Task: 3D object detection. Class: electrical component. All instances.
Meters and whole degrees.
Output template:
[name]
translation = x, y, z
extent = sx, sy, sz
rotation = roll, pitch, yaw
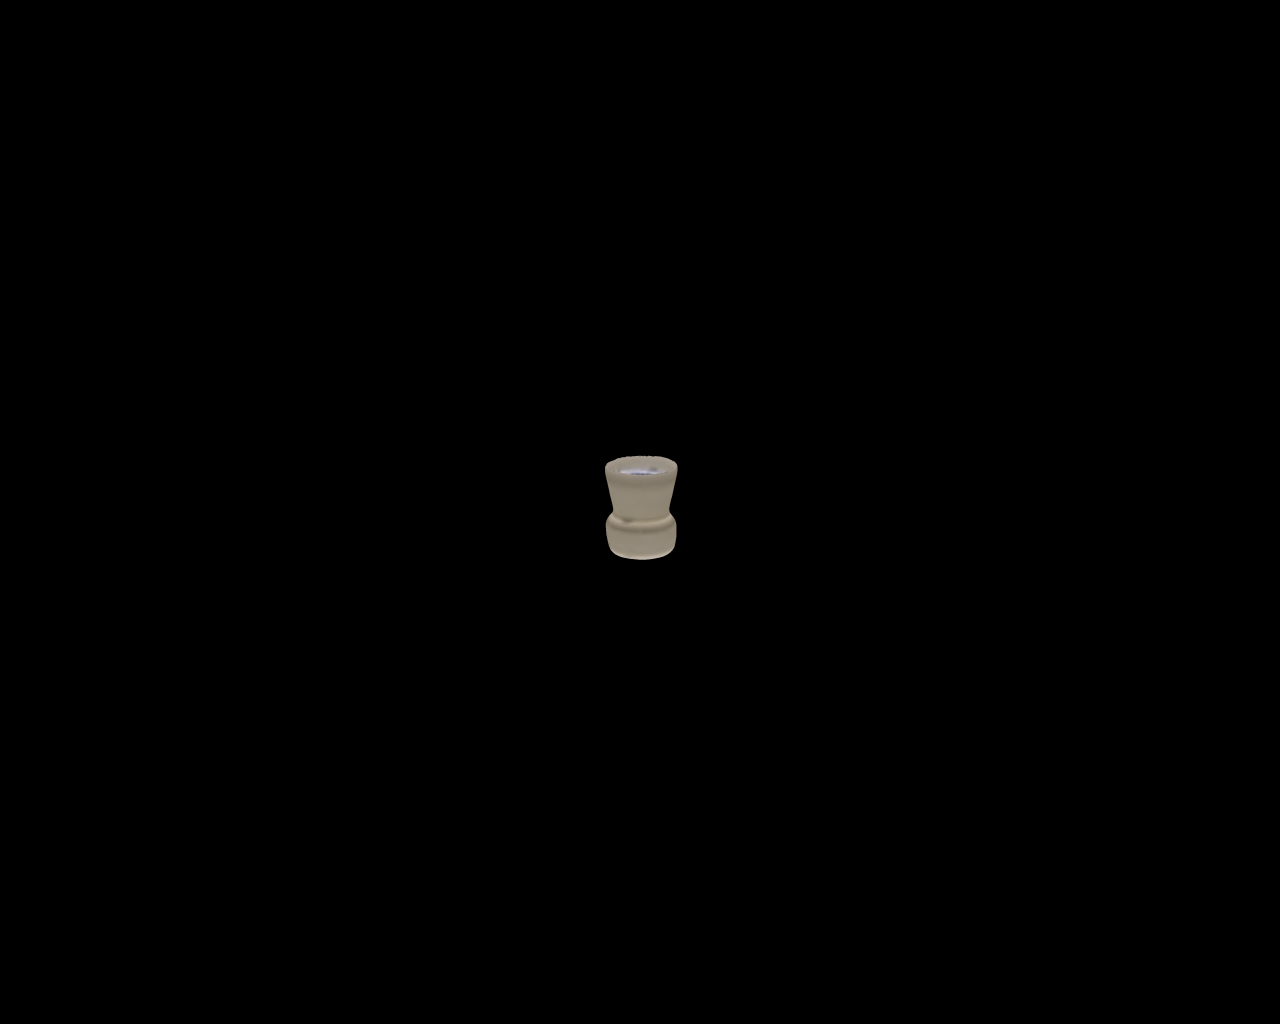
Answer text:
[electrical component]
translation = 0.001, -0.003, 0.650
extent = 0.045, 0.055, 0.045
rotation = 0, 18, 0
